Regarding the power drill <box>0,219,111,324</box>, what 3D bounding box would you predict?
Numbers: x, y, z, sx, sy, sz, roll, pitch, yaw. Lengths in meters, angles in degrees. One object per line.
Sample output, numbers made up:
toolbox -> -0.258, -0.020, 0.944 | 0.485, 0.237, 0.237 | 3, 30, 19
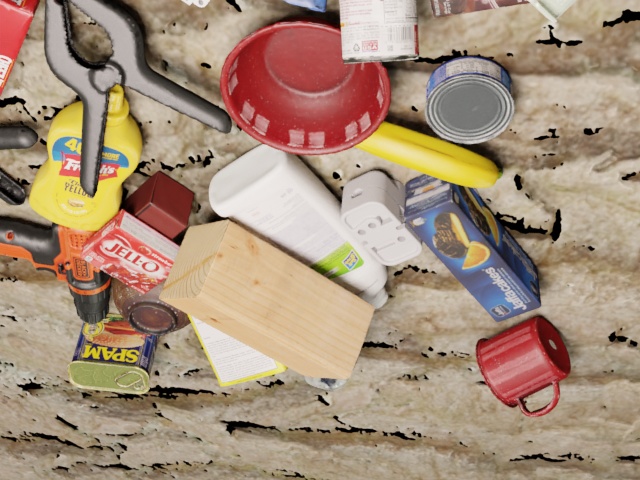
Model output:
power drill -> -0.340, 0.027, 1.256 | 0.187, 0.057, 0.184 | 4, 134, -2

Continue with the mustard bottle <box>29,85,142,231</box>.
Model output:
mustard bottle -> -0.238, -0.091, 1.113 | 0.096, 0.058, 0.192 | 18, 136, -14

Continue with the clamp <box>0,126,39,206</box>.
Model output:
clamp -> -0.379, -0.105, 1.130 | 0.171, 0.039, 0.120 | 24, 133, -17

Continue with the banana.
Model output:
banana -> 0.100, -0.086, 1.070 | 0.197, 0.037, 0.070 | 18, 178, -10

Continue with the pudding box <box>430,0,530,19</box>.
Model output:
pudding box -> 0.132, -0.250, 0.908 | 0.090, 0.039, 0.113 | -6, 135, 14

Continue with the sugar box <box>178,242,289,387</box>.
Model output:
sugar box -> -0.105, 0.077, 1.233 | 0.093, 0.048, 0.176 | -17, 100, 24

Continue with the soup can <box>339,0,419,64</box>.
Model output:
soup can -> 0.050, -0.204, 0.912 | 0.068, 0.068, 0.102 | -2, 100, 9

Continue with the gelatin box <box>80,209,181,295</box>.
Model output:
gelatin box -> -0.204, 0.015, 1.164 | 0.089, 0.030, 0.073 | 34, 131, -26

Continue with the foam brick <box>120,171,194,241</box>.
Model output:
foam brick -> -0.184, -0.028, 1.178 | 0.051, 0.053, 0.078 | 33, 132, -26

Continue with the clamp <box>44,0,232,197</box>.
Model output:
clamp -> -0.188, -0.157, 1.013 | 0.164, 0.036, 0.210 | -18, 113, 6

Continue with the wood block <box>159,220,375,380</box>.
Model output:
wood block -> -0.054, 0.069, 1.152 | 0.205, 0.090, 0.091 | 31, 159, -28

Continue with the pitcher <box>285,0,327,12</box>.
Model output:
pitcher -> 0.025, -0.303, 0.786 | 0.243, 0.145, 0.149 | -37, 117, 27

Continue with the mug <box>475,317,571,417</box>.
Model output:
mug -> 0.250, 0.154, 1.279 | 0.082, 0.117, 0.093 | -32, 148, 28

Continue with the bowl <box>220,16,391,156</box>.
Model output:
bowl -> -0.012, -0.156, 1.015 | 0.162, 0.055, 0.162 | 4, 137, 3

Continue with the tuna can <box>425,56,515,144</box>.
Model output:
tuna can -> 0.144, -0.136, 1.034 | 0.086, 0.033, 0.086 | 4, 137, 3

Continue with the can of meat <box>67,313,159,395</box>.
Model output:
can of meat -> -0.258, 0.142, 1.348 | 0.102, 0.084, 0.057 | 6, 137, 1

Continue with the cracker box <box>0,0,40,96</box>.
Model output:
cracker box -> -0.381, -0.217, 0.987 | 0.213, 0.072, 0.164 | 23, 136, -18

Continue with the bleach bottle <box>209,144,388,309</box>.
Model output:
bleach bottle -> -0.008, 0.001, 1.176 | 0.103, 0.068, 0.250 | -31, 129, 16
